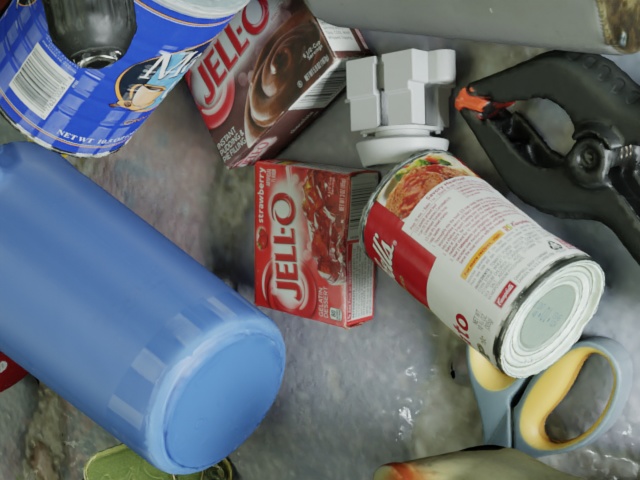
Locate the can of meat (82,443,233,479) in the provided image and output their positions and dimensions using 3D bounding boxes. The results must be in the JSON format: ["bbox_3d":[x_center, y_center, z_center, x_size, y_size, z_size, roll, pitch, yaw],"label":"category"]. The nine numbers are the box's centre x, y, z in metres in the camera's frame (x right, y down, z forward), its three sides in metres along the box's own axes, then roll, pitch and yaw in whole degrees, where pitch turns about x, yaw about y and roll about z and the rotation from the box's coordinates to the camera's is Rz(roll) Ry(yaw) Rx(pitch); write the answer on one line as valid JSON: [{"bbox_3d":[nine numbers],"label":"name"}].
[{"bbox_3d":[-0.119,0.176,0.703,0.057,0.101,0.084,51,129,23],"label":"can of meat"}]

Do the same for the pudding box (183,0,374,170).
[{"bbox_3d":[-0.031,-0.107,0.615,0.114,0.039,0.090,-39,70,39],"label":"pudding box"}]

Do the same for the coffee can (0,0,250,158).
[{"bbox_3d":[-0.114,-0.126,0.596,0.141,0.102,0.103,-40,71,41],"label":"coffee can"}]

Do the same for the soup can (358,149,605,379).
[{"bbox_3d":[0.076,0.010,0.511,0.102,0.068,0.069,42,123,39],"label":"soup can"}]

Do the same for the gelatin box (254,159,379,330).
[{"bbox_3d":[-0.004,0.001,0.615,0.073,0.030,0.089,11,105,41],"label":"gelatin box"}]

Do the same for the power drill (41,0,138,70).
[{"bbox_3d":[-0.051,-0.181,0.478,0.188,0.057,0.184,-12,85,7],"label":"power drill"}]

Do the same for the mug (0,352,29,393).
[{"bbox_3d":[-0.256,0.061,0.825,0.117,0.093,0.081,-43,70,-1],"label":"mug"}]

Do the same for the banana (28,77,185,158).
[{"bbox_3d":[-0.151,-0.100,0.726,0.198,0.037,0.069,-18,84,42],"label":"banana"}]

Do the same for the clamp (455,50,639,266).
[{"bbox_3d":[0.137,-0.046,0.474,0.172,0.039,0.120,38,121,31],"label":"clamp"}]

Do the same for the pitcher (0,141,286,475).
[{"bbox_3d":[-0.137,0.048,0.685,0.243,0.149,0.145,31,104,34],"label":"pitcher"}]

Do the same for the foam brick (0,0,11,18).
[{"bbox_3d":[-0.203,-0.142,0.736,0.053,0.051,0.078,41,150,-23],"label":"foam brick"}]

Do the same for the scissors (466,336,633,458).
[{"bbox_3d":[0.083,0.106,0.566,0.096,0.016,0.202,55,128,23],"label":"scissors"}]
